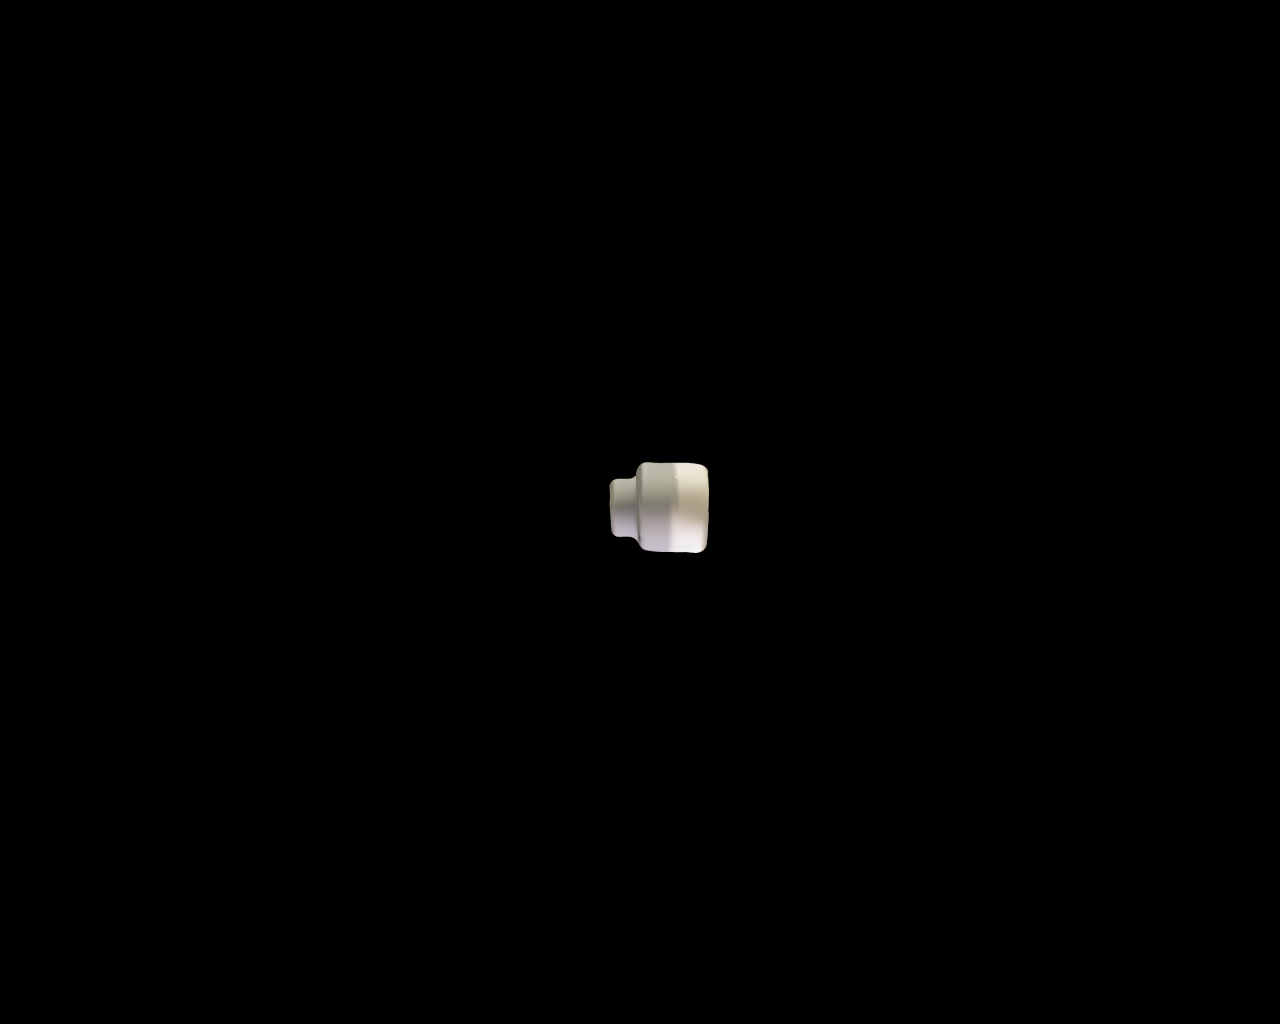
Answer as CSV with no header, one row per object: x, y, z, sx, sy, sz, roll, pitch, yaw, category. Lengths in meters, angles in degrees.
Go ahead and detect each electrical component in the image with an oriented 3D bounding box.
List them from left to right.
0.001,-0.003,0.650,0.074,0.052,0.138,0,0,0,electrical component
